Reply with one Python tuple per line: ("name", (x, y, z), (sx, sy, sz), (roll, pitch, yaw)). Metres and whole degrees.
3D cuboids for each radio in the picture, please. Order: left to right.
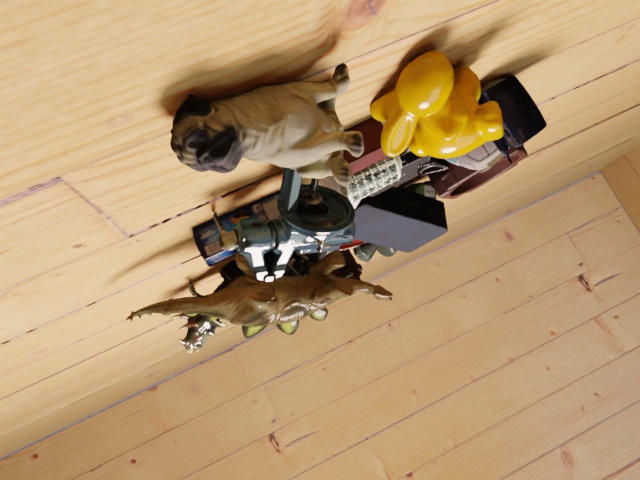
("radio", (0.142, -0.047, 1.127), (0.229, 0.073, 0.131), (15, 148, -28))

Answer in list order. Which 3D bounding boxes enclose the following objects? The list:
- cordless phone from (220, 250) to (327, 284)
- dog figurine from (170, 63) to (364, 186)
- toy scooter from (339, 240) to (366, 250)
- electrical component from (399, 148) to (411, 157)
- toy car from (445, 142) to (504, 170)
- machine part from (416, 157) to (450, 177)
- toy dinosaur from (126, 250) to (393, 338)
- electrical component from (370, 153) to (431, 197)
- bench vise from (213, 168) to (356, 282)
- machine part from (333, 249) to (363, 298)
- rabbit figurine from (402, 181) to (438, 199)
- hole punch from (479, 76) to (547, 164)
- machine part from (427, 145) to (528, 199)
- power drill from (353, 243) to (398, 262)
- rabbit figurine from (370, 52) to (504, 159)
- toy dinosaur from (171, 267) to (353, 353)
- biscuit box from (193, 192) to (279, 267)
("cordless phone", (-0.087, 0.047, 1.034), (0.184, 0.147, 0.088), (-35, 155, -26))
("dog figurine", (-0.064, -0.113, 0.601), (0.191, 0.121, 0.172), (-10, 163, -9))
("toy scooter", (0.064, -0.018, 1.307), (0.135, 0.075, 0.183), (-16, 168, 12))
("electrical component", (0.153, -0.182, 0.846), (0.075, 0.048, 0.119), (-25, 170, -13))
("toy car", (0.305, -0.187, 1.020), (0.162, 0.103, 0.109), (-29, 169, 23))
("machine part", (0.214, -0.154, 1.080), (0.084, 0.039, 0.139), (-3, 176, 22))
("toy dinosaur", (-0.104, 0.105, 0.946), (0.472, 0.105, 0.198), (2, 146, -9))
("electrical component", (0.135, -0.138, 0.973), (0.134, 0.058, 0.115), (-27, 170, 3))
("bench vise", (-0.039, -0.053, 0.800), (0.224, 0.129, 0.240), (2, 130, -15))
("machine part", (0.037, 0.067, 1.394), (0.056, 0.179, 0.179), (-37, 165, 30))
("rabbit figurine", (0.190, -0.063, 1.294), (0.159, 0.121, 0.170), (-12, 177, -39))
("hole punch", (0.312, -0.206, 0.894), (0.092, 0.142, 0.116), (-31, -179, 26))
("machine part", (0.350, -0.176, 1.207), (0.201, 0.087, 0.201), (-32, 169, 27))
("power drill", (0.193, -0.026, 1.458), (0.207, 0.086, 0.232), (-23, -158, 49))
("rabbit figurine", (0.148, -0.187, 0.725), (0.162, 0.122, 0.173), (-21, 157, 19))
("toy dinosaur", (-0.145, 0.111, 1.168), (0.405, 0.131, 0.192), (-29, 149, 23))
("biscuit box", (-0.113, -0.024, 0.919), (0.203, 0.059, 0.062), (-24, 169, -10))
